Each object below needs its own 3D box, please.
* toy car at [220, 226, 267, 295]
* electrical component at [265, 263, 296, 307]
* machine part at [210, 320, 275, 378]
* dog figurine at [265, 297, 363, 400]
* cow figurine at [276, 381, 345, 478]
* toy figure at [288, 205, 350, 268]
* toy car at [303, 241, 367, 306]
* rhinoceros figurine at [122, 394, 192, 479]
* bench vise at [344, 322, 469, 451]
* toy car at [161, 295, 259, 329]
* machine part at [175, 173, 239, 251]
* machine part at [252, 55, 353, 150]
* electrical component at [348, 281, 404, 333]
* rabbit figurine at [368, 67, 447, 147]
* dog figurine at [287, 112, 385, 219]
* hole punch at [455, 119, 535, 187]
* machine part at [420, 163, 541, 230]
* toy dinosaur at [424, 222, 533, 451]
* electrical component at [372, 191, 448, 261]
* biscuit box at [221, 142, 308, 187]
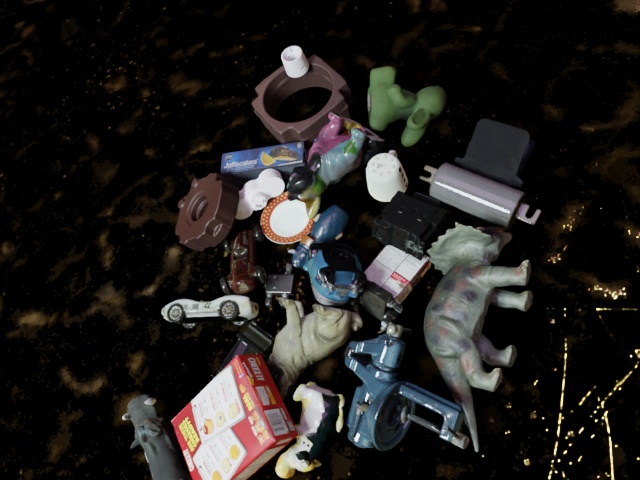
[{"bbox_3d":[-0.160,0.035,1.115,0.089,0.053,0.202,-20,37,8],"label":"toy car"},{"bbox_3d":[-0.083,0.093,1.111,0.063,0.021,0.094,1,68,17],"label":"electrical component"},{"bbox_3d":[-0.150,0.232,1.056,0.084,0.039,0.139,35,77,23],"label":"machine part"},{"bbox_3d":[-0.019,0.214,1.003,0.173,0.121,0.190,6,81,23],"label":"dog figurine"},{"bbox_3d":[-0.014,0.341,0.939,0.098,0.068,0.167,14,82,24],"label":"cow figurine"},{"bbox_3d":[-0.001,-0.003,1.114,0.064,0.057,0.154,38,84,33],"label":"toy figure"},{"bbox_3d":[0.028,0.074,1.036,0.109,0.102,0.162,6,29,-15],"label":"toy car"},{"bbox_3d":[-0.302,0.378,0.990,0.073,0.112,0.190,-31,68,3],"label":"rhinoceros figurine"},{"bbox_3d":[0.143,0.260,0.894,0.241,0.128,0.223,16,78,42],"label":"bench vise"},{"bbox_3d":[-0.225,0.146,1.100,0.202,0.073,0.056,-5,67,14],"label":"toy car"},{"bbox_3d":[-0.251,-0.063,1.182,0.179,0.056,0.179,-23,54,36],"label":"machine part"},{"bbox_3d":[-0.040,-0.320,1.264,0.201,0.087,0.201,-40,60,-3],"label":"machine part"},{"bbox_3d":[0.105,0.127,1.015,0.102,0.078,0.045,36,56,23],"label":"electrical component"},{"bbox_3d":[0.193,-0.294,1.166,0.170,0.121,0.159,-1,67,0],"label":"rabbit figurine"},{"bbox_3d":[0.023,-0.152,1.145,0.109,0.191,0.219,43,110,25],"label":"dog figurine"},{"bbox_3d":[0.359,-0.172,1.080,0.142,0.092,0.115,26,104,23],"label":"hole punch"},{"bbox_3d":[0.305,-0.087,1.049,0.243,0.079,0.079,28,76,25],"label":"machine part"},{"bbox_3d":[0.252,0.134,0.942,0.192,0.131,0.404,14,74,36],"label":"toy dinosaur"},{"bbox_3d":[0.181,-0.037,1.052,0.115,0.058,0.134,25,51,21],"label":"electrical component"},{"bbox_3d":[-0.125,-0.172,1.230,0.203,0.062,0.059,-6,62,14],"label":"biscuit box"}]
